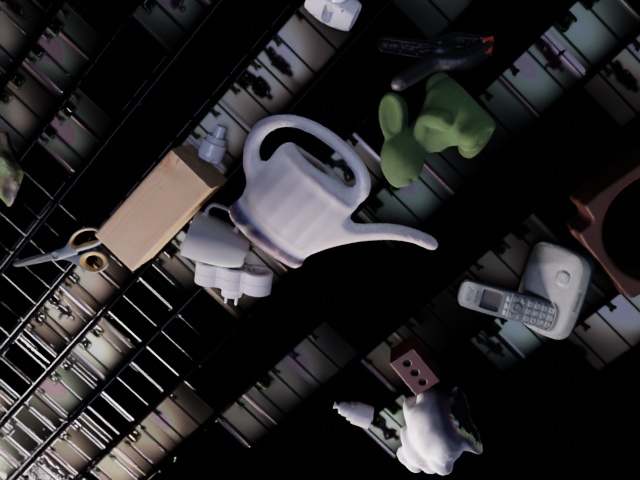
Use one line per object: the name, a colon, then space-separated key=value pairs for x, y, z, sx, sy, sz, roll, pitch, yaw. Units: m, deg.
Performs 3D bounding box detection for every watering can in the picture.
watering can: x=0.003 y=-0.042 z=0.835 sx=0.347 sy=0.105 sz=0.222 roll=42 pitch=107 yaw=-4

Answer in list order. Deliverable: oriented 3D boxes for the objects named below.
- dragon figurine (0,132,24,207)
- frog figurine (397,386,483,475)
dragon figurine: x=-0.664 y=-0.121 z=0.918 sx=0.242 sy=0.124 sz=0.405 roll=13 pitch=107 yaw=-4
frog figurine: x=0.186 y=0.340 z=0.902 sx=0.157 sy=0.122 sz=0.140 roll=-38 pitch=64 yaw=24
